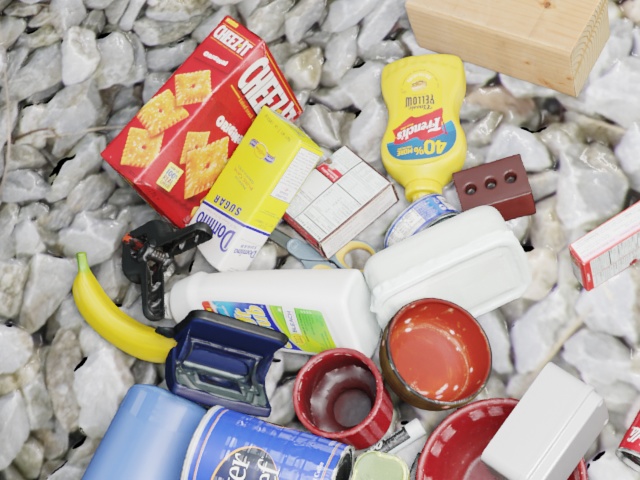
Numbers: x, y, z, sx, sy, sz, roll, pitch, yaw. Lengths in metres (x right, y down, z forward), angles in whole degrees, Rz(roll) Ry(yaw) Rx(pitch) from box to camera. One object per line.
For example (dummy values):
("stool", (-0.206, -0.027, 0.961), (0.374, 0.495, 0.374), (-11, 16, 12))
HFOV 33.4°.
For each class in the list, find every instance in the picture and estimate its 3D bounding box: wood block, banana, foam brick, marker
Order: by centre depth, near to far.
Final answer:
("marker", (0.053, 0.222, 1.090), (0.121, 0.020, 0.020), (-33, 60, 1))
("foam brick", (0.188, -0.051, 1.154), (0.078, 0.051, 0.053), (-17, 62, 10))
("wood block", (0.213, -0.251, 1.218), (0.206, 0.090, 0.090), (24, 74, 26))
("banana", (-0.223, 0.094, 1.218), (0.198, 0.070, 0.037), (35, 40, 23))

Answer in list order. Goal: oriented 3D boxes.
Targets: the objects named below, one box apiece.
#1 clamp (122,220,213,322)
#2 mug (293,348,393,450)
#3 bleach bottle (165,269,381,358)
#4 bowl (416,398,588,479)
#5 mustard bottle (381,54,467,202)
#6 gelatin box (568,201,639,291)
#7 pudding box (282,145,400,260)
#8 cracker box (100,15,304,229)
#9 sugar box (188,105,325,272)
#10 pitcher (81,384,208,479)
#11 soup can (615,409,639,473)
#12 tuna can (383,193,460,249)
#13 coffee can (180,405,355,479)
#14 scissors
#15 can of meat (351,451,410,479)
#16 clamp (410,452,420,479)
("clamp", (-0.179, 0.012, 1.208), (0.120, 0.039, 0.172), (-50, 33, 1))
("mug", (0.022, 0.177, 1.086), (0.093, 0.081, 0.117), (20, 73, 25))
("bleach bottle", (-0.066, 0.080, 1.162), (0.251, 0.102, 0.068), (-1, 38, 28))
("bowl", (0.176, 0.236, 1.023), (0.162, 0.055, 0.162), (-7, 64, 15))
("mustard bottle", (0.117, -0.115, 1.204), (0.096, 0.058, 0.191), (-4, 65, 15))
("gelatin box", (0.297, 0.006, 1.079), (0.089, 0.073, 0.030), (-33, 60, 1))
("pudding box", (0.018, -0.044, 1.204), (0.113, 0.039, 0.090), (-41, 54, -9))
("cracker box", (-0.129, -0.124, 1.228), (0.072, 0.164, 0.213), (38, 82, 26))
("sugar box", (-0.077, -0.054, 1.201), (0.176, 0.048, 0.093), (-55, 43, 11))
("pitcher", (-0.183, 0.280, 1.087), (0.145, 0.149, 0.242), (-6, 56, 53))
("soup can", (0.330, 0.171, 0.996), (0.069, 0.068, 0.102), (27, 75, 27))
("tuna can", (0.111, -0.008, 1.140), (0.086, 0.086, 0.034), (-40, 62, -3))
("coffee can", (-0.048, 0.225, 1.013), (0.140, 0.103, 0.102), (14, 71, 14))
("scissors", (-0.008, 0.001, 1.215), (0.096, 0.016, 0.202), (-38, 60, -3))
("can of meat", (0.053, 0.255, 0.994), (0.057, 0.084, 0.102), (8, 65, 11))
("clamp", (0.057, 0.314, 1.033), (0.164, 0.036, 0.210), (-21, 66, -1))
